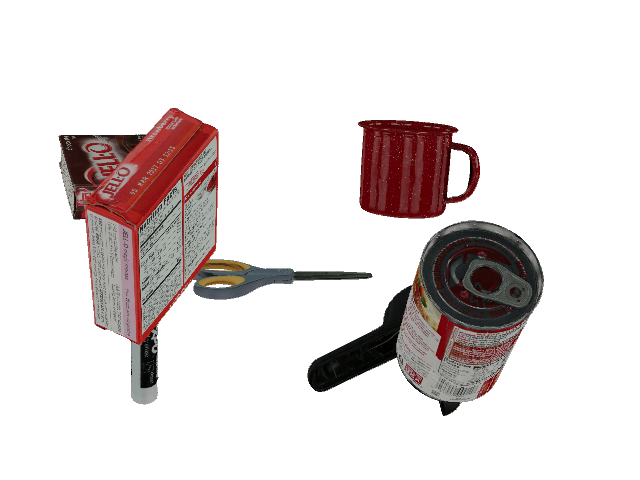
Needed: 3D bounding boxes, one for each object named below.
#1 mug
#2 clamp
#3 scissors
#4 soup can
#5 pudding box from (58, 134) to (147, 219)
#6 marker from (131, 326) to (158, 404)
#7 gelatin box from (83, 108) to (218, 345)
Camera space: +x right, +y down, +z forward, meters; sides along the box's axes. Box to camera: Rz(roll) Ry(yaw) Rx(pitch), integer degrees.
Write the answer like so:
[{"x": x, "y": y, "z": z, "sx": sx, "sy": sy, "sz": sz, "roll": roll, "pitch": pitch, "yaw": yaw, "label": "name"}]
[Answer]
[{"x": 0.090, "y": -0.066, "z": 0.991, "sx": 0.117, "sy": 0.081, "sz": 0.093, "roll": 7, "pitch": 12, "yaw": 18, "label": "mug"}, {"x": 0.084, "y": 0.075, "z": 0.813, "sx": 0.120, "sy": 0.039, "sz": 0.171, "roll": 18, "pitch": 41, "yaw": 34, "label": "clamp"}, {"x": -0.049, "y": 0.044, "z": 1.139, "sx": 0.202, "sy": 0.016, "sz": 0.096, "roll": 5, "pitch": 21, "yaw": 6, "label": "scissors"}, {"x": 0.083, "y": 0.045, "z": 0.618, "sx": 0.068, "sy": 0.068, "sz": 0.102, "roll": 0, "pitch": -32, "yaw": -5, "label": "soup can"}, {"x": -0.186, "y": -0.059, "z": 0.967, "sx": 0.090, "sy": 0.039, "sz": 0.114, "roll": -2, "pitch": 27, "yaw": -20, "label": "pudding box"}, {"x": -0.121, "y": 0.062, "z": 0.734, "sx": 0.020, "sy": 0.121, "sz": 0.020, "roll": 5, "pitch": 33, "yaw": -3, "label": "marker"}, {"x": -0.079, "y": -0.006, "z": 0.504, "sx": 0.030, "sy": 0.089, "sz": 0.073, "roll": 23, "pitch": 49, "yaw": 14, "label": "gelatin box"}]
